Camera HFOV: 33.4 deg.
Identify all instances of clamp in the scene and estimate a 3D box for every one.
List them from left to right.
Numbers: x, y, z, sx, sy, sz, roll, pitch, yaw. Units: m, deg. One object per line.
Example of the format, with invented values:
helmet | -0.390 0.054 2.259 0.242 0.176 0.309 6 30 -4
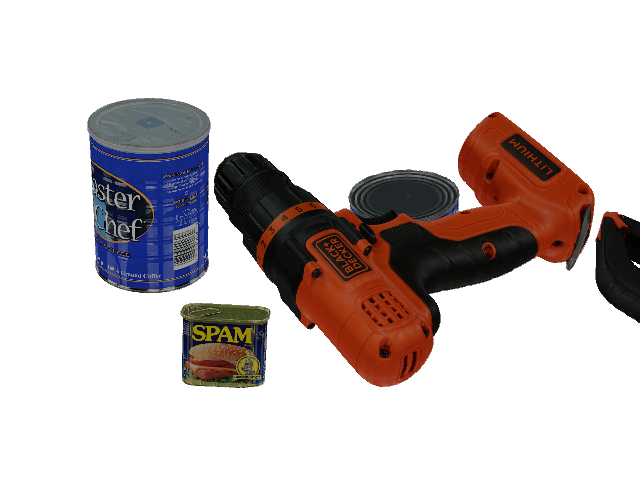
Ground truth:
clamp | 0.250 0.043 0.716 0.120 0.039 0.171 -2 45 -19

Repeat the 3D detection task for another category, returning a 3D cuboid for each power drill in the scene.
power drill | 0.051 -0.013 0.632 0.187 0.057 0.185 -24 52 -24

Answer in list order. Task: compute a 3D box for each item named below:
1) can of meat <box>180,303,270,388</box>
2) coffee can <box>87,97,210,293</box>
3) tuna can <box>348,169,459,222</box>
can of meat | -0.111 0.121 1.231 0.102 0.084 0.057 3 13 0
coffee can | -0.148 -0.040 0.930 0.103 0.140 0.103 3 30 -2
tuna can | 0.066 -0.022 0.835 0.086 0.034 0.086 -4 30 2
